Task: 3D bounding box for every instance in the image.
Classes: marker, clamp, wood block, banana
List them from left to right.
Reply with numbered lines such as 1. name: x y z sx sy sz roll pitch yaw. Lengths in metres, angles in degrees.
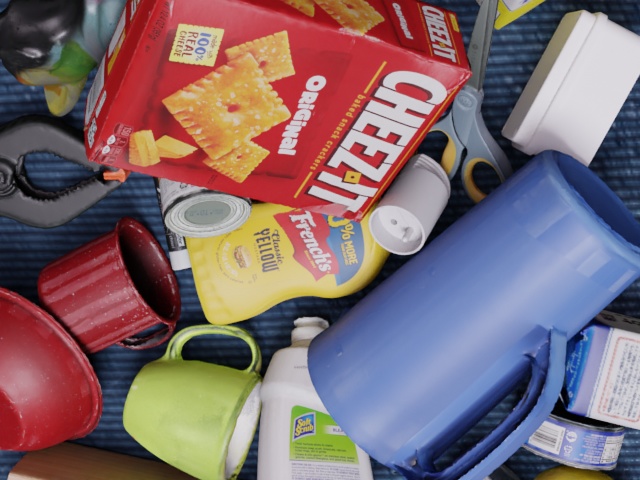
1. clamp: -0.260 -0.063 0.858 0.210 0.036 0.164 -7 110 4
2. wood block: -0.147 0.236 0.873 0.206 0.090 0.091 11 99 2
3. marker: -0.124 -0.036 0.867 0.020 0.020 0.121 -11 97 6
4. banana: 0.212 0.213 0.829 0.037 0.197 0.069 -2 71 46

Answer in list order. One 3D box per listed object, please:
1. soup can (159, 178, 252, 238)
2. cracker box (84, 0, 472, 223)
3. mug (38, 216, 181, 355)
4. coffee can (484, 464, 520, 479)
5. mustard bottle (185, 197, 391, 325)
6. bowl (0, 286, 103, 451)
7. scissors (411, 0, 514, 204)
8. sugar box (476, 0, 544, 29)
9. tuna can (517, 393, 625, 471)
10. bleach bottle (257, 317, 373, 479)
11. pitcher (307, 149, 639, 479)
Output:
1. soup can: -0.091 -0.061 0.814 0.068 0.068 0.102 -14 63 6
2. cracker box: -0.032 -0.102 0.715 0.213 0.072 0.164 13 137 -24
3. mug: -0.163 0.047 0.855 0.081 0.093 0.117 -25 132 13
4. coffee can: 0.114 0.254 0.848 0.103 0.102 0.140 43 99 -2
5. mustard bottle: -0.006 0.001 0.843 0.191 0.058 0.096 -14 86 6
6. bowl: -0.253 0.113 0.842 0.162 0.055 0.162 16 130 20
7. scissors: 0.121 -0.088 0.770 0.096 0.202 0.016 36 56 5
8. sugar box: 0.158 -0.196 0.741 0.093 0.176 0.048 -35 94 7
9. tuna can: 0.193 0.148 0.835 0.086 0.086 0.034 13 97 2
10. bleach bottle: 0.002 0.183 0.824 0.102 0.068 0.251 10 64 -23
11. pitcher: 0.118 0.059 0.769 0.149 0.144 0.243 46 115 1
